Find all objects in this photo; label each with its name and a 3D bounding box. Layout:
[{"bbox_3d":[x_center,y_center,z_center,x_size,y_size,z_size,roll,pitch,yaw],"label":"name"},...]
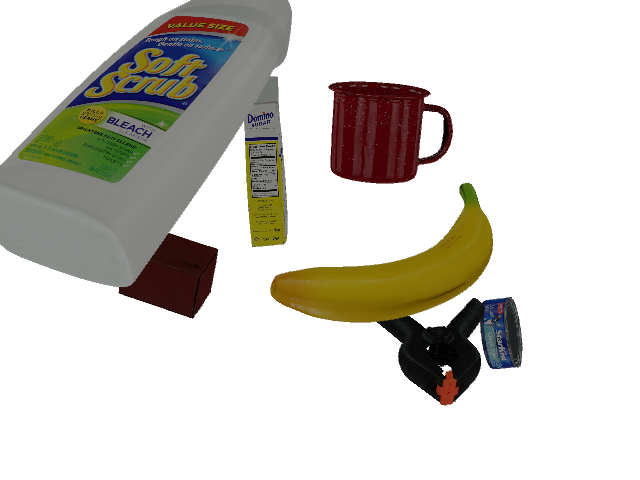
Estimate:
[{"bbox_3d":[0.063,-0.099,0.985,0.117,0.081,0.093,2,15,-4],"label":"mug"},{"bbox_3d":[-0.065,-0.091,1.228,0.048,0.176,0.093,-5,26,0],"label":"sugar box"},{"bbox_3d":[0.123,0.101,1.053,0.120,0.039,0.171,-8,31,-9],"label":"clamp"},{"bbox_3d":[0.218,0.112,1.289,0.034,0.086,0.086,-8,-3,20],"label":"tuna can"},{"bbox_3d":[-0.144,0.029,1.004,0.078,0.051,0.053,19,33,7],"label":"foam brick"},{"bbox_3d":[-0.094,-0.090,0.647,0.103,0.250,0.068,17,-36,18],"label":"bleach bottle"},{"bbox_3d":[0.057,0.020,0.724,0.197,0.037,0.070,-24,54,-37],"label":"banana"}]
